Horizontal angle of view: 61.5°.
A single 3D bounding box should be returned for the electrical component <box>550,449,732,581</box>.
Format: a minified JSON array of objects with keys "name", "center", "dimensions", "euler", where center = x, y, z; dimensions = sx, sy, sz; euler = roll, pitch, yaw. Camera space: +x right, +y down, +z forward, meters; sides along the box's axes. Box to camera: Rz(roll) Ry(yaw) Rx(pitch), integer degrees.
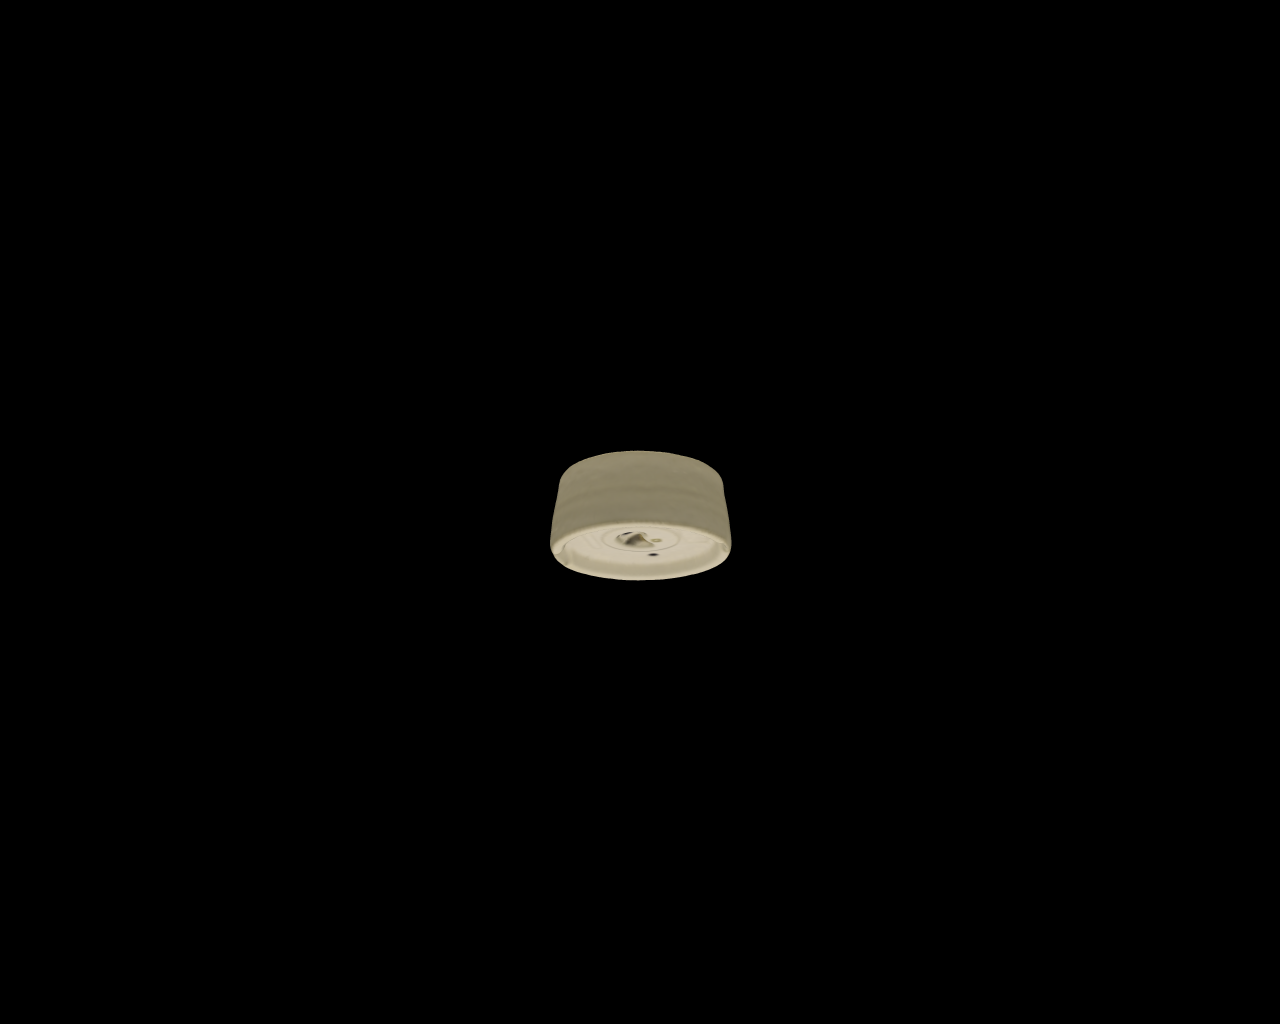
[{"name":"electrical component","center":[0.001,-0.003,0.650],"dimensions":[0.108,0.060,0.108],"euler":[0,-21,0]}]
